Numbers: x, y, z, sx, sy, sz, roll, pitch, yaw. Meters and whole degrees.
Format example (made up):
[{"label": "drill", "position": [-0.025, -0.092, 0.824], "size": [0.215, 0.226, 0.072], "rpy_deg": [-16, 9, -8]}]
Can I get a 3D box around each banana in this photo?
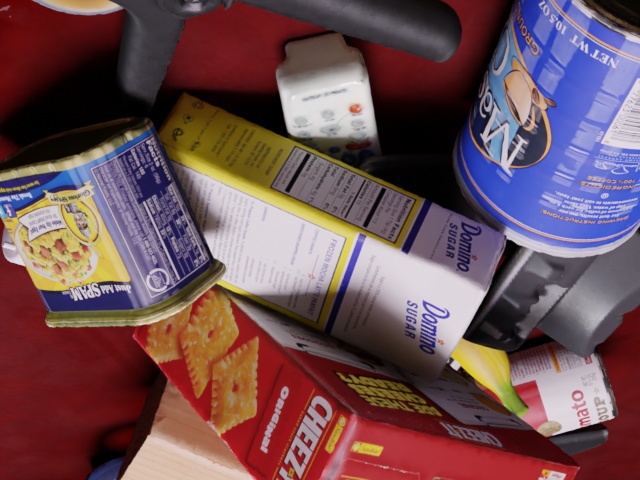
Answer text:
[{"label": "banana", "position": [0.075, 0.045, 0.681], "size": [0.037, 0.070, 0.197], "rpy_deg": [-46, 128, 5]}]

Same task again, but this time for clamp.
[{"label": "clamp", "position": [-0.054, -0.102, 0.411], "size": [0.165, 0.036, 0.209], "rpy_deg": [-12, 159, 24]}]

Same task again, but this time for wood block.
[{"label": "wood block", "position": [-0.023, 0.156, 0.730], "size": [0.206, 0.090, 0.090], "rpy_deg": [25, 136, -10]}]

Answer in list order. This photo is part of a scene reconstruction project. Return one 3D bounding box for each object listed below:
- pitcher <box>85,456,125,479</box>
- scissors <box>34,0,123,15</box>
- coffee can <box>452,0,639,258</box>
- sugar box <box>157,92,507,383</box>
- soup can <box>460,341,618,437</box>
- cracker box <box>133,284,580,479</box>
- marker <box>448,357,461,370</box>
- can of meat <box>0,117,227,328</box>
[{"label": "pitcher", "position": [-0.062, 0.218, 0.847], "size": [0.243, 0.145, 0.149], "rpy_deg": [-14, 176, -2]}, {"label": "scissors", "position": [-0.154, -0.123, 0.420], "size": [0.201, 0.016, 0.096], "rpy_deg": [-6, 146, -7]}, {"label": "coffee can", "position": [0.129, -0.073, 0.492], "size": [0.102, 0.103, 0.140], "rpy_deg": [-2, 145, -13]}, {"label": "sugar box", "position": [-0.003, 0.001, 0.543], "size": [0.176, 0.048, 0.093], "rpy_deg": [23, 143, 3]}, {"label": "soup can", "position": [0.164, 0.115, 0.805], "size": [0.102, 0.068, 0.068], "rpy_deg": [-17, 145, 8]}, {"label": "cracker box", "position": [0.011, 0.089, 0.602], "size": [0.163, 0.214, 0.072], "rpy_deg": [19, 100, -36]}, {"label": "marker", "position": [0.104, 0.076, 0.773], "size": [0.020, 0.020, 0.121], "rpy_deg": [4, 143, -21]}, {"label": "can of meat", "position": [-0.106, -0.008, 0.511], "size": [0.102, 0.057, 0.084], "rpy_deg": [-5, 115, 42]}]
